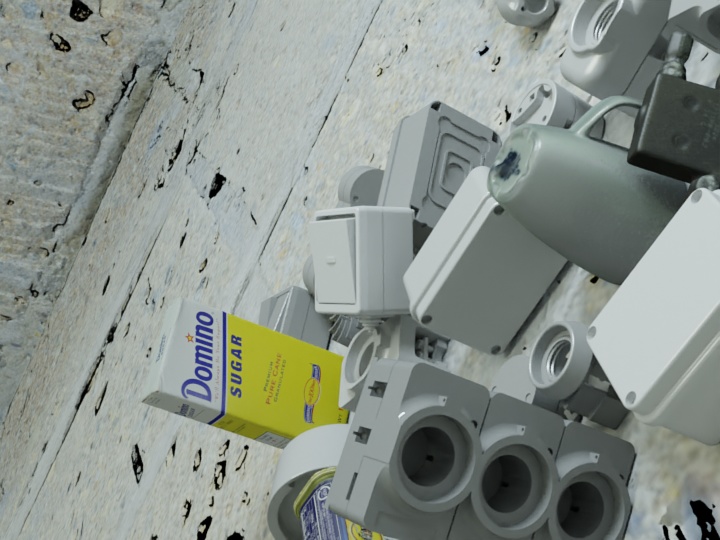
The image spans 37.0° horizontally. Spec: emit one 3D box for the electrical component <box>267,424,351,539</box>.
[{"bbox_3d":[-0.014,0.163,0.802,0.108,0.108,0.060,-54,20,30],"label":"electrical component"}]

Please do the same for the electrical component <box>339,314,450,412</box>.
[{"bbox_3d":[0.023,0.078,0.859,0.089,0.056,0.050,-44,32,44],"label":"electrical component"}]

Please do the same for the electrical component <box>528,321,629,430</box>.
[{"bbox_3d":[0.133,0.058,0.631,0.066,0.055,0.048,-59,24,18],"label":"electrical component"}]

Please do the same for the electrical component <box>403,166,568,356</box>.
[{"bbox_3d":[0.090,-0.005,0.758,0.113,0.078,0.057,-58,21,21],"label":"electrical component"}]

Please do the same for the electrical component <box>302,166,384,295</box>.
[{"bbox_3d":[-0.003,-0.030,1.023,0.138,0.052,0.074,-66,22,2],"label":"electrical component"}]

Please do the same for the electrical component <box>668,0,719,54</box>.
[{"bbox_3d":[0.231,-0.167,0.630,0.089,0.050,0.055,-19,52,61],"label":"electrical component"}]

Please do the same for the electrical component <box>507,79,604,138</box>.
[{"bbox_3d":[0.142,-0.102,0.774,0.055,0.047,0.055,-48,29,39],"label":"electrical component"}]

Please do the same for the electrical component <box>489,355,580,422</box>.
[{"bbox_3d":[0.074,0.113,0.688,0.138,0.074,0.052,-59,24,20],"label":"electrical component"}]

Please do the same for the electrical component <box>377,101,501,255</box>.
[{"bbox_3d":[0.063,-0.070,0.881,0.057,0.078,0.113,-25,47,55],"label":"electrical component"}]

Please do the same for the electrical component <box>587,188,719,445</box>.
[{"bbox_3d":[0.179,0.024,0.558,0.113,0.057,0.078,-57,24,23],"label":"electrical component"}]

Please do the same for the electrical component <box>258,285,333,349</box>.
[{"bbox_3d":[-0.070,0.071,1.068,0.062,0.061,0.096,-27,45,57],"label":"electrical component"}]

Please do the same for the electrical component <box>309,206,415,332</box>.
[{"bbox_3d":[0.000,0.000,0.821,0.062,0.061,0.096,-1,89,54],"label":"electrical component"}]

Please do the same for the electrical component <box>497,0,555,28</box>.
[{"bbox_3d":[0.136,-0.228,0.910,0.043,0.043,0.062,-65,21,6],"label":"electrical component"}]

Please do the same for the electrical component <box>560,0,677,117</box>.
[{"bbox_3d":[0.181,-0.160,0.724,0.095,0.059,0.053,-61,23,15],"label":"electrical component"}]

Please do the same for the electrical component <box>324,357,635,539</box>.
[{"bbox_3d":[0.070,0.115,0.595,0.062,0.150,0.089,-4,65,67],"label":"electrical component"}]
